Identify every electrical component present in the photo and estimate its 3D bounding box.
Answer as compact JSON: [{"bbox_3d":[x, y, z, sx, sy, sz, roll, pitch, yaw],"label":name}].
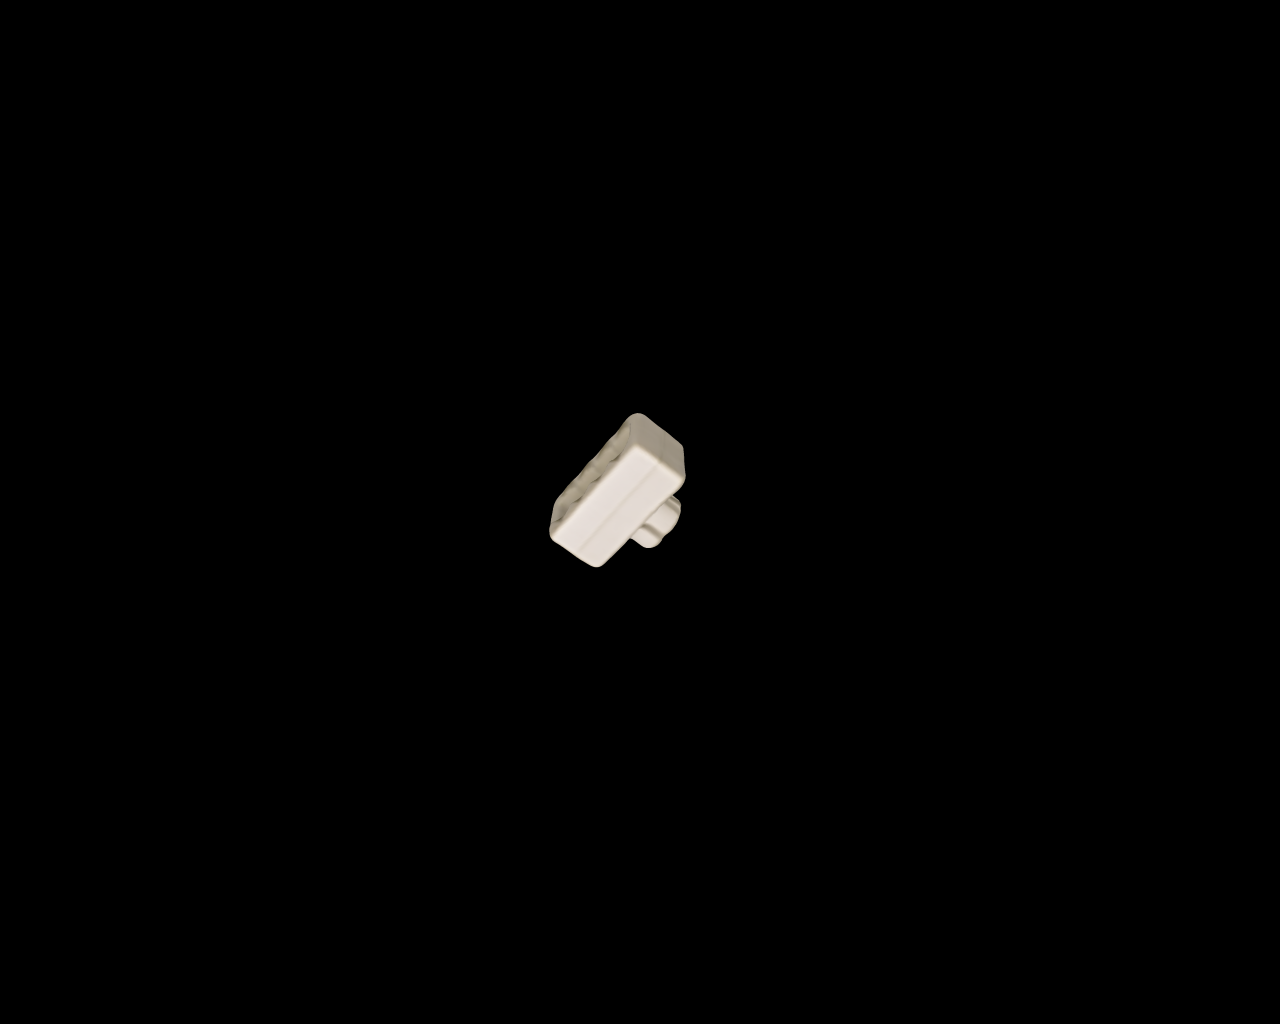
[{"bbox_3d":[0.001,-0.003,0.650,0.075,0.083,0.047,36,24,-18],"label":"electrical component"}]
